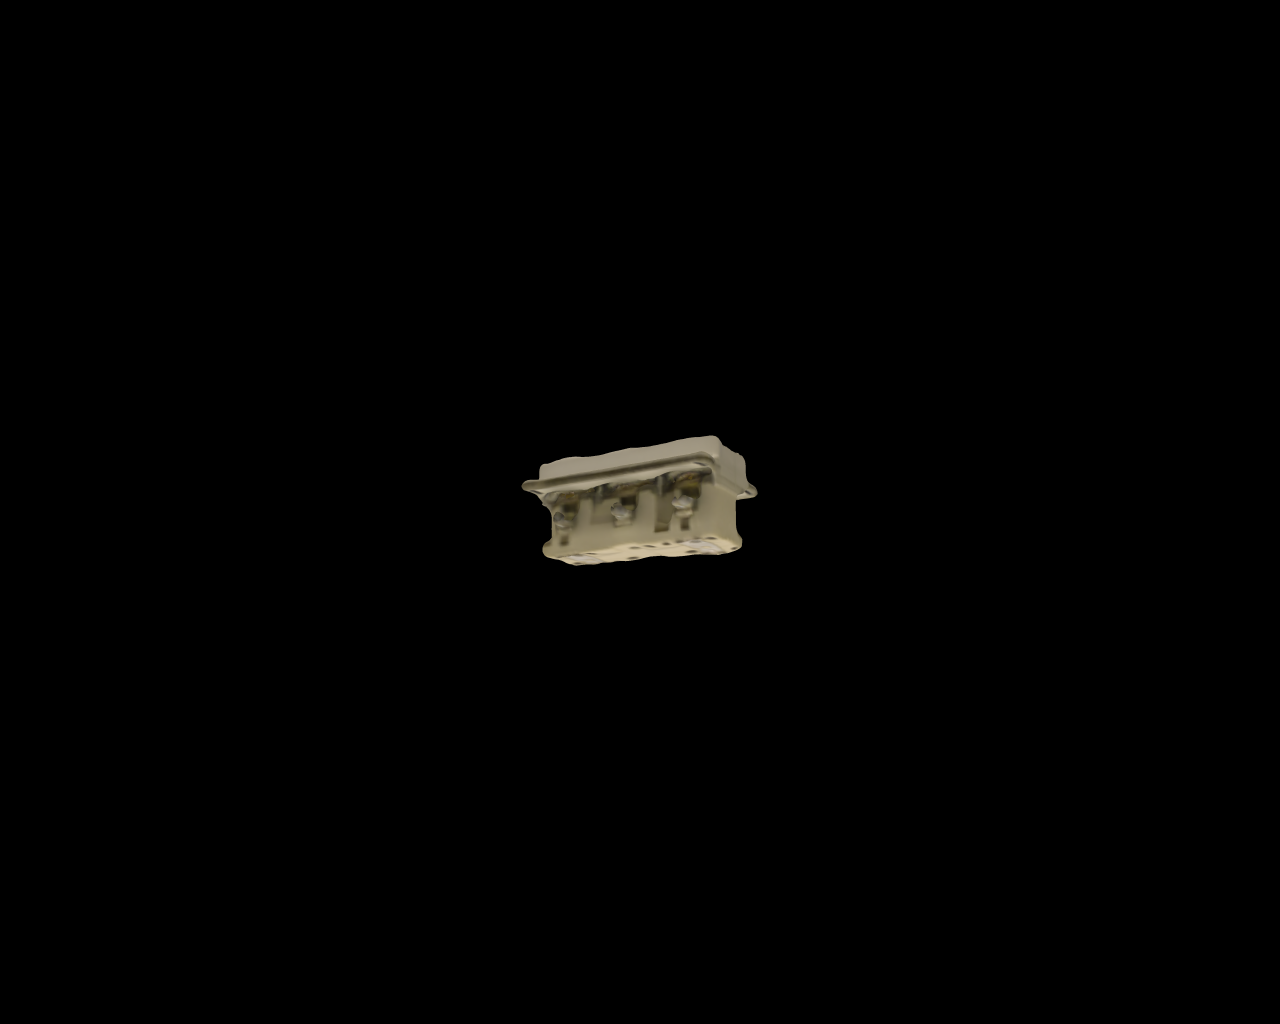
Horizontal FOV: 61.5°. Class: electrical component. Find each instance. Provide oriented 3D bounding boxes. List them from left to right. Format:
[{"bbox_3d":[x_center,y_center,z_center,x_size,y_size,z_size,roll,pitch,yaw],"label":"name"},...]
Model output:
[{"bbox_3d":[0.001,-0.003,0.650,0.121,0.063,0.078,-7,-15,26],"label":"electrical component"}]
